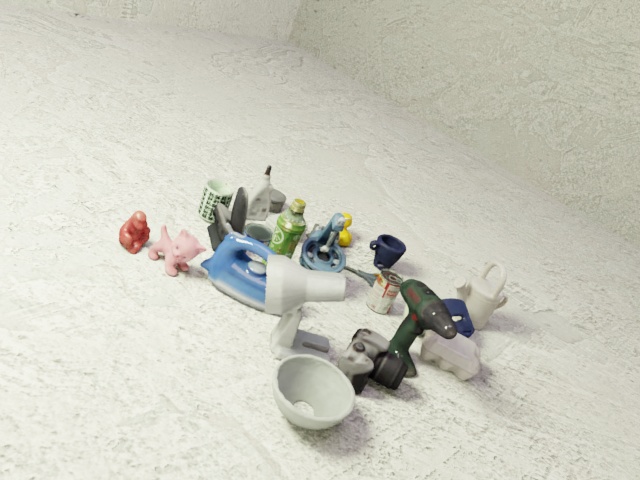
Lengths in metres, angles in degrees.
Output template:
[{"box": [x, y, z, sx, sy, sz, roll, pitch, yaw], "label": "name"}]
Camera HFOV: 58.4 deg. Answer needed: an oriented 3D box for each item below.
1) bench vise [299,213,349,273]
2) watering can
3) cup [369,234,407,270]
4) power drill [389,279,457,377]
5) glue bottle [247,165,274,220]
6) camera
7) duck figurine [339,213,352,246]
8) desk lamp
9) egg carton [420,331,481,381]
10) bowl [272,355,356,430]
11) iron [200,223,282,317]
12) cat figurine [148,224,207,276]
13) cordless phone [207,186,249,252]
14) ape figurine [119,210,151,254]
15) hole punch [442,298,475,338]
[{"box": [0.003, 0.004, 1.467, 0.122, 0.219, 0.207, 6, 32, -29], "label": "bench vise"}, {"box": [0.449, 0.145, 1.584, 0.173, 0.194, 0.100, -1, 36, -38], "label": "watering can"}, {"box": [0.183, 0.043, 1.669, 0.118, 0.095, 0.091, 6, 33, -30], "label": "cup"}, {"box": [0.219, 0.204, 1.295, 0.076, 0.208, 0.229, 12, 30, -20], "label": "power drill"}, {"box": [-0.167, -0.137, 1.633, 0.078, 0.173, 0.037, 4, 34, -32], "label": "glue bottle"}, {"box": [0.117, 0.264, 1.229, 0.136, 0.101, 0.143, 29, 28, 11], "label": "camera"}, {"box": [0.070, -0.039, 1.736, 0.078, 0.086, 0.104, 11, 30, -22], "label": "duck figurine"}, {"box": [-0.042, 0.143, 1.199, 0.203, 0.213, 0.118, 17, 28, -12], "label": "desk lamp"}, {"box": [0.319, 0.273, 1.399, 0.150, 0.069, 0.107, 27, 28, 7], "label": "egg carton"}, {"box": [-0.021, 0.301, 1.089, 0.167, 0.075, 0.167, 18, 28, -10], "label": "bowl"}, {"box": [-0.138, 0.070, 1.330, 0.258, 0.141, 0.119, 27, 28, 8], "label": "iron"}, {"box": [-0.325, 0.014, 1.312, 0.127, 0.118, 0.067, 36, 30, 22], "label": "cat figurine"}, {"box": [-0.218, -0.068, 1.464, 0.094, 0.185, 0.147, 5, 33, -30], "label": "cordless phone"}, {"box": [-0.428, -0.026, 1.332, 0.078, 0.092, 0.076, -8, 41, -44], "label": "ape figurine"}, {"box": [0.350, 0.214, 1.501, 0.109, 0.091, 0.100, 3, 34, -33], "label": "hole punch"}]
